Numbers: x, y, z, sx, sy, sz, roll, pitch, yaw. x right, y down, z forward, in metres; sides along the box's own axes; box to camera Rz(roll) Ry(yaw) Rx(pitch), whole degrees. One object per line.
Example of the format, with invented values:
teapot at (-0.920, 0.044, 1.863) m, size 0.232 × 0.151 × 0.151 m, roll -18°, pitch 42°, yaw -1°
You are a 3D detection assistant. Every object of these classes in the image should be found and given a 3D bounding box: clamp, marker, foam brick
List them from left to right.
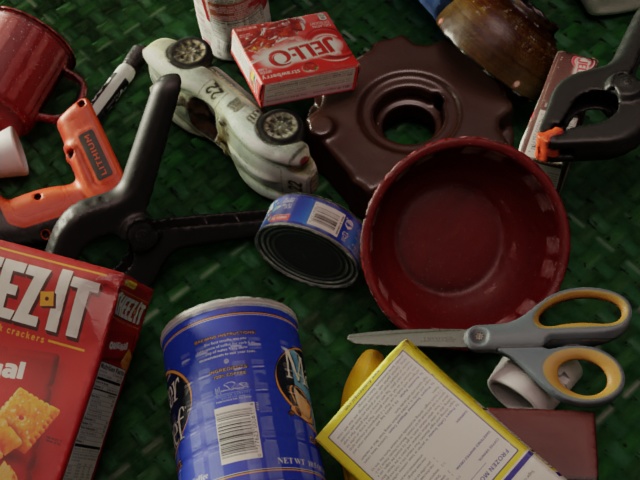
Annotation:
marker at (-0.191, -0.133, 0.970) m, size 0.020 × 0.020 × 0.121 m, roll 23°, pitch 63°, yaw 17°
clamp at (-0.146, -0.021, 0.841) m, size 0.210 × 0.164 × 0.036 m, roll -33°, pitch 29°, yaw -6°
foam brick at (0.153, 0.153, 0.753) m, size 0.078 × 0.053 × 0.051 m, roll 2°, pitch 60°, yaw 4°
clamp at (0.241, -0.105, 0.804) m, size 0.171 × 0.039 × 0.120 m, roll -40°, pitch 53°, yaw -15°

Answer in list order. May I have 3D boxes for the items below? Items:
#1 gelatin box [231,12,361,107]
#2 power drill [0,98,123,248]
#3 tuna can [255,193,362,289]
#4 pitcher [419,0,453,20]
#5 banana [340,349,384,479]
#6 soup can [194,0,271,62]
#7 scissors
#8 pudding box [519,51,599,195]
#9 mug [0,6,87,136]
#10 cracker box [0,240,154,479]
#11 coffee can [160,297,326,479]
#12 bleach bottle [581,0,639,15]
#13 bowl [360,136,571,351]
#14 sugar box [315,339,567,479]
gelatin box at (-0.021, -0.151, 0.886) m, size 0.089 × 0.030 × 0.073 m, roll -14°, pitch 53°, yaw -18°
power drill at (-0.260, -0.045, 0.872) m, size 0.187 × 0.057 × 0.184 m, roll -26°, pitch 87°, yaw -11°
tuna can at (-0.005, 0.001, 0.837) m, size 0.086 × 0.086 × 0.033 m, roll 16°, pitch 60°, yaw 13°
pitcher at (0.106, -0.319, 1.004) m, size 0.149 × 0.144 × 0.243 m, roll -37°, pitch 64°, yaw 14°
banana at (0.051, 0.170, 0.761) m, size 0.069 × 0.037 × 0.198 m, roll -15°, pitch 58°, yaw -21°
soup can at (-0.080, -0.218, 0.965) m, size 0.068 × 0.102 × 0.068 m, roll -2°, pitch 59°, yaw 3°
scissors at (0.125, 0.086, 0.757) m, size 0.202 × 0.016 × 0.096 m, roll -15°, pitch 61°, yaw 5°
pudding box at (0.191, -0.083, 0.871) m, size 0.039 × 0.090 × 0.113 m, roll 19°, pitch 62°, yaw 15°
mug at (-0.265, -0.141, 0.945) m, size 0.117 × 0.093 × 0.081 m, roll 25°, pitch 67°, yaw -4°
cracker box at (-0.234, 0.110, 0.764) m, size 0.164 × 0.072 × 0.213 m, roll 14°, pitch 79°, yaw 12°
coffee can at (-0.055, 0.126, 0.755) m, size 0.103 × 0.103 × 0.140 m, roll -10°, pitch 59°, yaw -2°
bleach bottle at (0.259, -0.329, 1.032) m, size 0.102 × 0.068 × 0.251 m, roll -13°, pitch 56°, yaw -4°
bowl at (0.106, 0.002, 0.821) m, size 0.162 × 0.055 × 0.162 m, roll -1°, pitch 95°, yaw -8°
sugar box at (0.093, 0.157, 0.704) m, size 0.176 × 0.048 × 0.093 m, roll 42°, pitch 92°, yaw 17°
